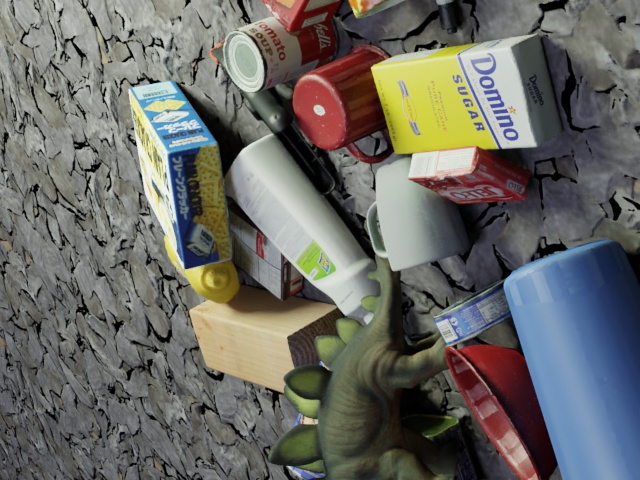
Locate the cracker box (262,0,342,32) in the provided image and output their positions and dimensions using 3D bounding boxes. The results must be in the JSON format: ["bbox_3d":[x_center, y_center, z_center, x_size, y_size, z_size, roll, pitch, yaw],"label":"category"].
[{"bbox_3d":[-0.021,-0.329,1.008,0.164,0.072,0.214,52,144,13],"label":"cracker box"}]

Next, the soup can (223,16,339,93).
[{"bbox_3d":[-0.040,-0.198,1.097,0.069,0.102,0.068,31,135,37],"label":"soup can"}]

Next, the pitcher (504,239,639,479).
[{"bbox_3d":[0.256,0.124,0.906,0.145,0.148,0.243,-32,72,52],"label":"pitcher"}]

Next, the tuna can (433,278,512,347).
[{"bbox_3d":[0.155,0.071,1.048,0.034,0.086,0.086,61,146,3],"label":"tuna can"}]

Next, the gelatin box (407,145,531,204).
[{"bbox_3d":[0.138,-0.059,0.992,0.089,0.073,0.030,-1,71,53],"label":"gelatin box"}]

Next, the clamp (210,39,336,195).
[{"bbox_3d":[-0.063,-0.153,1.166,0.210,0.036,0.164,53,180,23],"label":"clamp"}]

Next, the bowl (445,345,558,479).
[{"bbox_3d":[0.183,0.156,1.003,0.162,0.055,0.162,59,174,10],"label":"bowl"}]

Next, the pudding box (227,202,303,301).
[{"bbox_3d":[-0.069,0.010,1.334,0.114,0.039,0.090,37,141,35],"label":"pudding box"}]

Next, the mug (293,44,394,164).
[{"bbox_3d":[0.033,-0.129,1.068,0.093,0.081,0.117,-27,91,55],"label":"mug"}]

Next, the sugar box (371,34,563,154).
[{"bbox_3d":[0.130,-0.130,0.976,0.177,0.048,0.093,3,116,52],"label":"sugar box"}]

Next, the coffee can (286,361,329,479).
[{"bbox_3d":[0.027,0.208,1.241,0.103,0.102,0.140,30,103,37],"label":"coffee can"}]

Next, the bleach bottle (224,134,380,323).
[{"bbox_3d":[-0.008,0.002,1.230,0.251,0.068,0.103,52,147,10],"label":"bleach bottle"}]

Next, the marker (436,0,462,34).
[{"bbox_3d":[0.106,-0.244,0.951,0.020,0.020,0.121,7,118,50],"label":"marker"}]

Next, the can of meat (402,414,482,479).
[{"bbox_3d":[0.129,0.251,1.231,0.102,0.057,0.084,-8,105,53],"label":"can of meat"}]

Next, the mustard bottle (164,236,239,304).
[{"bbox_3d":[-0.147,0.035,1.369,0.096,0.058,0.192,54,173,-17],"label":"mustard bottle"}]

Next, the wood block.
[{"bbox_3d":[-0.064,0.126,1.361,0.207,0.090,0.090,8,120,49],"label":"wood block"}]
